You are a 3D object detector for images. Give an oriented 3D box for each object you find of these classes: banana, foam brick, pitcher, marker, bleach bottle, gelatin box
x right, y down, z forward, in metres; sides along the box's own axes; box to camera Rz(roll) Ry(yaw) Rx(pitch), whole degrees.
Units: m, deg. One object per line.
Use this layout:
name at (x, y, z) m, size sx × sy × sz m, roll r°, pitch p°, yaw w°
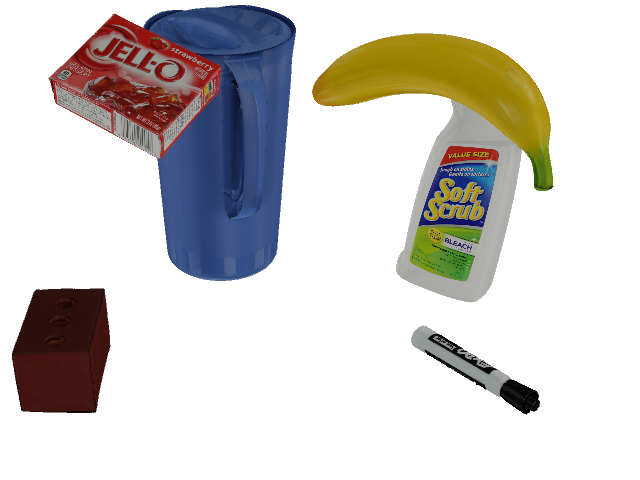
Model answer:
banana at (0.069, -0.094, 0.655) m, size 0.198 × 0.069 × 0.037 m, roll 28°, pitch 7°, yaw 42°
foam brick at (-0.179, 0.076, 0.744) m, size 0.053 × 0.051 × 0.078 m, roll 0°, pitch 31°, yaw -3°
pitcher at (-0.088, -0.083, 0.980) m, size 0.145 × 0.243 × 0.149 m, roll 14°, pitch 32°, yaw 19°
marker at (0.116, 0.097, 0.803) m, size 0.020 × 0.020 × 0.121 m, roll 0°, pitch 21°, yaw -42°
bleach bottle at (0.140, -0.063, 1.040) m, size 0.103 × 0.251 × 0.068 m, roll 21°, pitch 38°, yaw 21°
gelatin box at (-0.123, -0.105, 0.713) m, size 0.089 × 0.073 × 0.030 m, roll 28°, pitch -33°, yaw 12°
